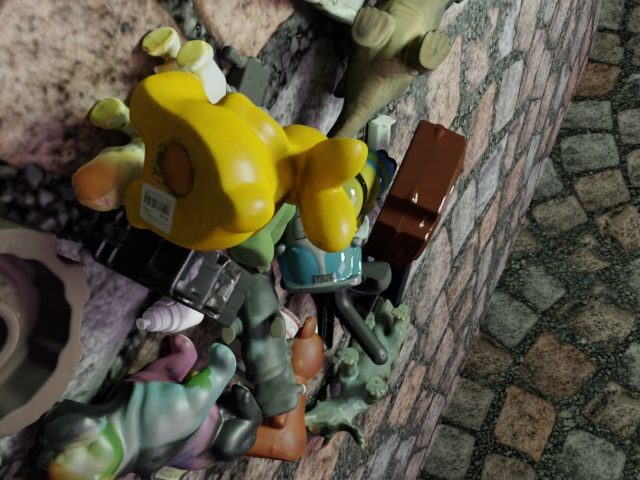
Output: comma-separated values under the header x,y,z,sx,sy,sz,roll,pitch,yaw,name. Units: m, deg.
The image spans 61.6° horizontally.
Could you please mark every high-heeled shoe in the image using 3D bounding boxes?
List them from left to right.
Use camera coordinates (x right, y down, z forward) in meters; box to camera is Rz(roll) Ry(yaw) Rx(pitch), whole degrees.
x,y,z,sx,sy,sz,roll,pitch,yaw,name
0.061,0.104,0.853,0.249,0.086,0.145,-149,-126,-81,high-heeled shoe

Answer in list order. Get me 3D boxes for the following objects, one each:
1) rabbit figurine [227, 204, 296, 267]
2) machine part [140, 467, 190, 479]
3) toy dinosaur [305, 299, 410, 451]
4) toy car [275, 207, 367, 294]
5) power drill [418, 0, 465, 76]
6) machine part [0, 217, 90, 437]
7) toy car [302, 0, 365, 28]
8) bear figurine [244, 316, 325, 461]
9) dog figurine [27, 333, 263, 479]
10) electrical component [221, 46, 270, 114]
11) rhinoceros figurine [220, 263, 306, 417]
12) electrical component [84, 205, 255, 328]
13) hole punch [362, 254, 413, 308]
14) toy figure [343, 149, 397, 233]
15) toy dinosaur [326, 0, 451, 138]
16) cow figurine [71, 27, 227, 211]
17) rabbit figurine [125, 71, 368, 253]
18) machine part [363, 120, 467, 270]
x,y,z,sx,sy,sz,roll,pitch,yaw,name
-0.079,-0.050,0.583,0.170,0.121,0.159,77,32,-75,rabbit figurine
-0.165,0.243,0.669,0.139,0.039,0.084,-61,143,-14,machine part
0.098,0.250,1.082,0.405,0.131,0.192,-50,159,-42,toy dinosaur
-0.001,-0.002,0.684,0.162,0.109,0.102,-97,-177,-67,toy car
0.172,-0.386,0.821,0.207,0.086,0.231,-58,153,-29,power drill
-0.249,0.065,0.372,0.179,0.056,0.179,-38,138,-45,machine part
0.004,-0.293,0.597,0.201,0.056,0.073,-8,114,-60,toy car
-0.064,0.209,0.770,0.120,0.132,0.196,87,9,-67,bear figurine
-0.176,0.206,0.538,0.219,0.109,0.191,-41,127,-36,dog figurine
-0.079,-0.162,0.570,0.094,0.021,0.063,18,91,-63,electrical component
-0.071,0.111,0.635,0.112,0.073,0.190,81,-7,-68,rhinoceros figurine
-0.131,0.028,0.500,0.058,0.115,0.134,-61,150,-12,electrical component
0.115,0.058,1.027,0.116,0.092,0.142,-89,-169,-79,hole punch
0.054,-0.086,0.803,0.180,0.082,0.089,-42,146,-40,toy figure
0.086,-0.232,0.658,0.471,0.105,0.198,-54,-174,0,toy dinosaur
-0.140,-0.088,0.463,0.167,0.068,0.098,-62,158,-14,cow figurine
-0.039,-0.059,0.415,0.173,0.163,0.121,-17,118,-55,rabbit figurine
0.148,-0.066,0.842,0.201,0.087,0.201,102,11,-67,machine part
